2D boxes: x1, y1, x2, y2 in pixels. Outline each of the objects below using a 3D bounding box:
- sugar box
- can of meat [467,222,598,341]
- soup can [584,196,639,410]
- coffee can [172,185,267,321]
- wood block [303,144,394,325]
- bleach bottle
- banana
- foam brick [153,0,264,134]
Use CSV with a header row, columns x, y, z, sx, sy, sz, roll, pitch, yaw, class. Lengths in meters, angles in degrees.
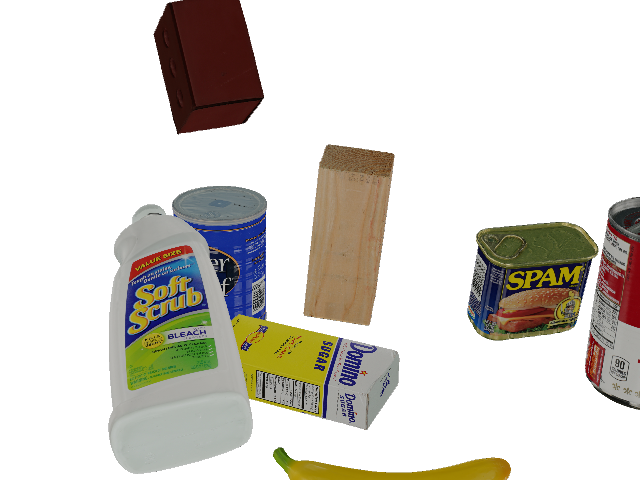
x,y,z,sx,sy,sz,roll,pitch,yaw,class
-0.020,0.123,1.028,0.176,0.048,0.093,9,24,20,sugar box
0.182,0.036,0.931,0.102,0.084,0.057,-5,34,-14,can of meat
0.186,0.035,0.591,0.068,0.102,0.068,2,24,-1,soup can
-0.110,0.022,1.181,0.103,0.140,0.103,1,23,-1,coffee can
0.036,-0.008,1.368,0.090,0.206,0.090,8,25,4,wood block
-0.124,0.058,0.826,0.102,0.068,0.251,-13,40,-9,bleach bottle
0.061,0.193,0.852,0.197,0.037,0.069,6,38,-6,banana
-0.077,-0.120,0.728,0.051,0.078,0.053,-11,-10,-21,foam brick
